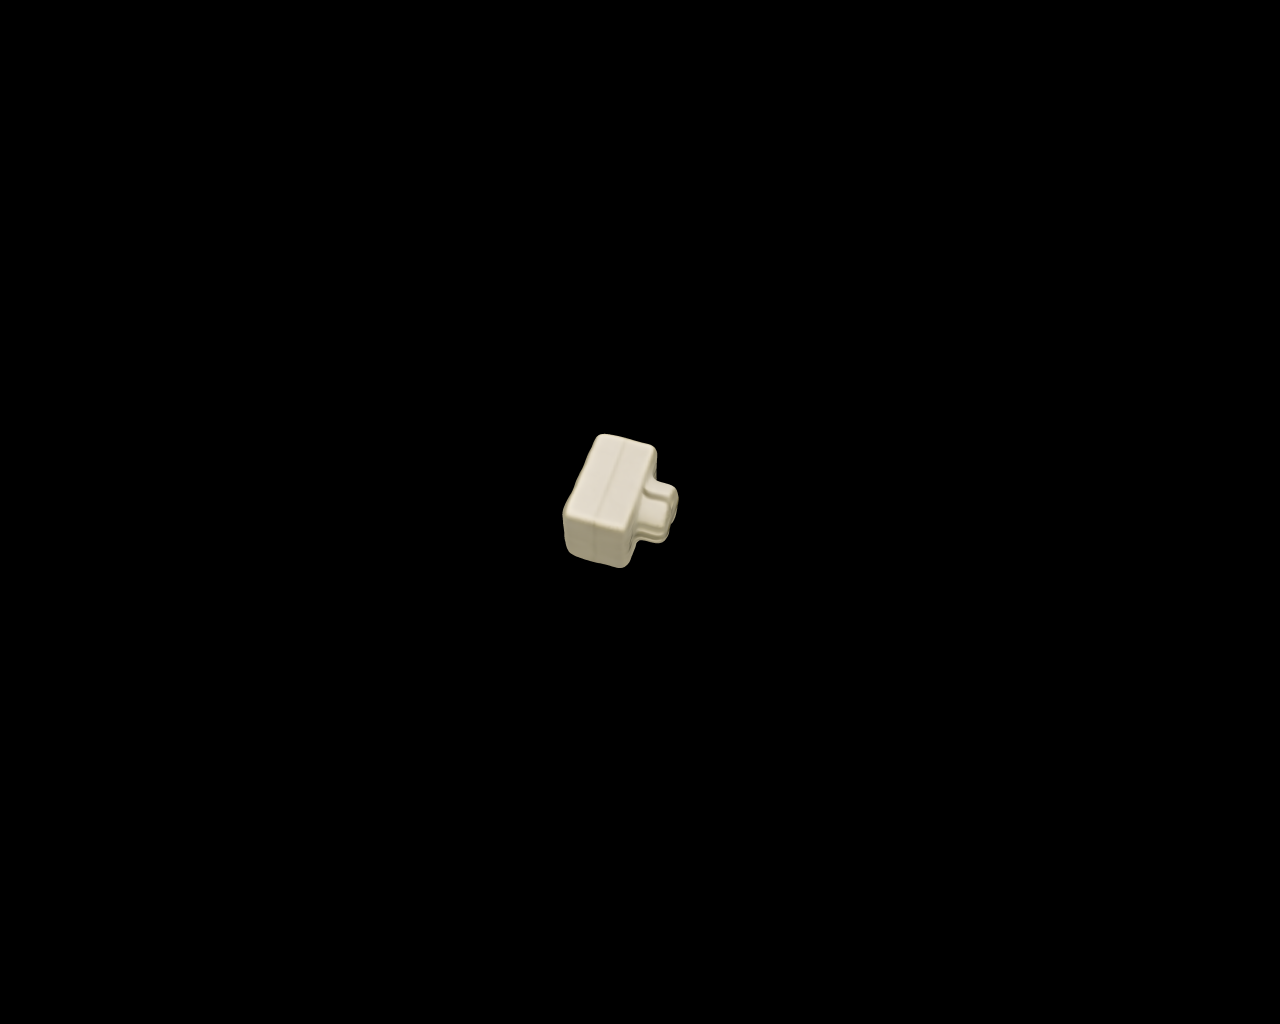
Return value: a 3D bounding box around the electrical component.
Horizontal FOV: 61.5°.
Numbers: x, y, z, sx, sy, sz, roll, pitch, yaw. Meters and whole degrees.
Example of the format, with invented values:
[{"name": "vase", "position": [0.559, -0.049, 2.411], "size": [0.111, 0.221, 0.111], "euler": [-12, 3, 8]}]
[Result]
[{"name": "electrical component", "position": [0.001, -0.003, 0.650], "size": [0.077, 0.066, 0.047], "euler": [15, -32, 9]}]
